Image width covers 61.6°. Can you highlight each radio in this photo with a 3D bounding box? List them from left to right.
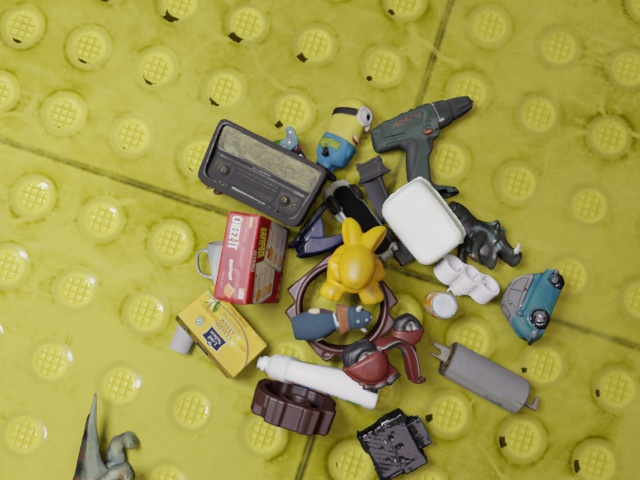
[{"bbox_3d":[-0.112,-0.124,1.038,0.230,0.073,0.131,27,92,6],"label":"radio"}]

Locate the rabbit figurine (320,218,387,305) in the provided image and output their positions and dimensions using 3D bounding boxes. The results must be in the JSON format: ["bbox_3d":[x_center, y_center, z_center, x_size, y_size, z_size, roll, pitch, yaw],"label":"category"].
[{"bbox_3d":[0.074,0.046,0.991,0.122,0.173,0.162,16,89,6],"label":"rabbit figurine"}]

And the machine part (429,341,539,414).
[{"bbox_3d":[0.335,0.281,1.099,0.243,0.079,0.079,29,86,2],"label":"machine part"}]

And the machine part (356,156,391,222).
[{"bbox_3d":[0.124,-0.105,1.142,0.039,0.084,0.138,-24,96,-45],"label":"machine part"}]

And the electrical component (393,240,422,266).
[{"bbox_3d":[0.189,0.012,1.139,0.078,0.045,0.102,-28,85,-3],"label":"electrical component"}]

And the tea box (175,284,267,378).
[{"bbox_3d":[-0.203,0.188,1.097,0.169,0.068,0.098,48,63,-3],"label":"tea box"}]

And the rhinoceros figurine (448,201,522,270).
[{"bbox_3d":[0.334,-0.003,1.131,0.190,0.073,0.112,38,76,5],"label":"rhinoceros figurine"}]

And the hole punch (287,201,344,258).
[{"bbox_3d":[-0.002,-0.003,1.104,0.092,0.142,0.116,43,80,-5],"label":"hole punch"}]

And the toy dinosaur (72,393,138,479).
[{"bbox_3d":[-0.426,0.527,1.073,0.192,0.131,0.405,-30,79,-2],"label":"toy dinosaur"}]

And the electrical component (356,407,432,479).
[{"bbox_3d":[0.157,0.415,1.100,0.134,0.058,0.115,-30,87,-1],"label":"electrical component"}]

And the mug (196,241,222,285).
[{"bbox_3d":[-0.204,0.058,1.124,0.110,0.081,0.107,-4,95,-4],"label":"mug"}]

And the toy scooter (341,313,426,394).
[{"bbox_3d":[0.137,0.237,1.035,0.184,0.075,0.135,-27,94,-17],"label":"toy scooter"}]

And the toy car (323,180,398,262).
[{"bbox_3d":[0.084,-0.039,1.127,0.073,0.056,0.202,-32,76,-16],"label":"toy car"}]

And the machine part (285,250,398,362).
[{"bbox_3d":[0.044,0.137,1.111,0.201,0.087,0.201,-39,84,-2],"label":"machine part"}]

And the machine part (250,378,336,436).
[{"bbox_3d":[-0.052,0.327,1.056,0.179,0.179,0.056,18,87,2],"label":"machine part"}]

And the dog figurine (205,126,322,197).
[{"bbox_3d":[-0.126,-0.131,1.128,0.219,0.108,0.191,-26,88,3],"label":"dog figurine"}]

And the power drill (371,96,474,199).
[{"bbox_3d":[0.235,-0.188,1.139,0.232,0.086,0.207,-13,89,1],"label":"power drill"}]

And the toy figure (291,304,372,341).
[{"bbox_3d":[0.022,0.156,1.038,0.154,0.064,0.058,-10,48,-5],"label":"toy figure"}]

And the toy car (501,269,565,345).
[{"bbox_3d":[0.427,0.126,1.102,0.103,0.109,0.161,21,77,20],"label":"toy car"}]

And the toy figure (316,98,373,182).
[{"bbox_3d":[0.044,-0.218,1.144,0.089,0.082,0.180,32,89,2],"label":"toy figure"}]
